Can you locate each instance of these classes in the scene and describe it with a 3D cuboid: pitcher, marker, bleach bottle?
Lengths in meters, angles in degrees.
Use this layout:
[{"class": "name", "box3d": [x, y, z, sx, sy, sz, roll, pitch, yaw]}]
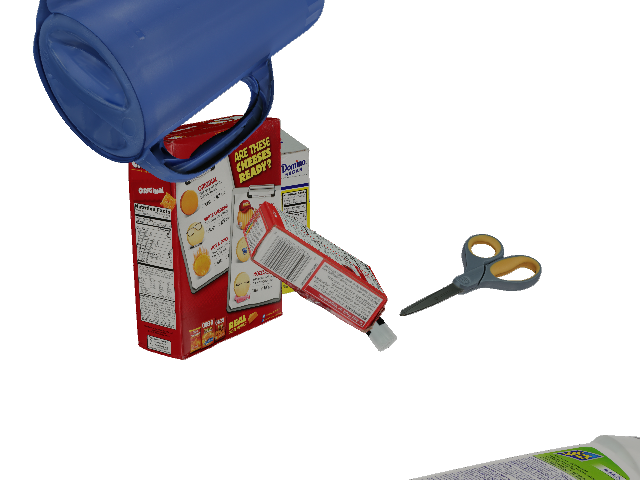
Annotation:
[{"class": "pitcher", "box3d": [-0.104, -0.170, 0.904, 0.145, 0.149, 0.242, 28, 51, 32]}, {"class": "marker", "box3d": [0.020, 0.039, 0.889, 0.020, 0.121, 0.020, -34, -18, -12]}, {"class": "bleach bottle", "box3d": [0.140, 0.162, 0.618, 0.250, 0.068, 0.103, -8, 20, -27]}]

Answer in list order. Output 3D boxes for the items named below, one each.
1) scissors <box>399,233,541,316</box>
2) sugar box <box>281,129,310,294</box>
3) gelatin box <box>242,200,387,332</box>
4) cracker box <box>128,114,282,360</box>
[{"class": "scissors", "box3d": [0.144, 0.033, 1.126, 0.201, 0.016, 0.096, -8, 40, -29]}, {"class": "sugar box", "box3d": [-0.048, -0.036, 1.256, 0.048, 0.176, 0.093, -14, 26, -21]}, {"class": "gelatin box", "box3d": [-0.004, 0.016, 0.678, 0.089, 0.030, 0.073, 33, 8, -14]}, {"class": "cracker box", "box3d": [-0.112, -0.009, 1.065, 0.072, 0.214, 0.163, 9, 18, 34]}]
